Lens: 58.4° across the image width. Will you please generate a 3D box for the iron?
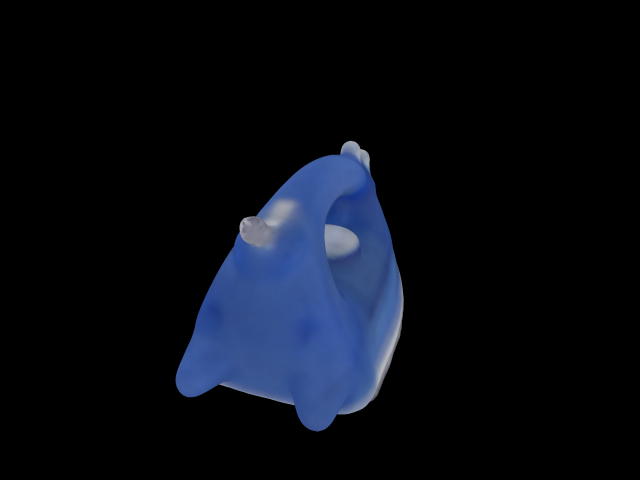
[{"bbox_3d":[0.004,0.001,0.400,0.118,0.141,0.259,9,30,17],"label":"iron"}]
